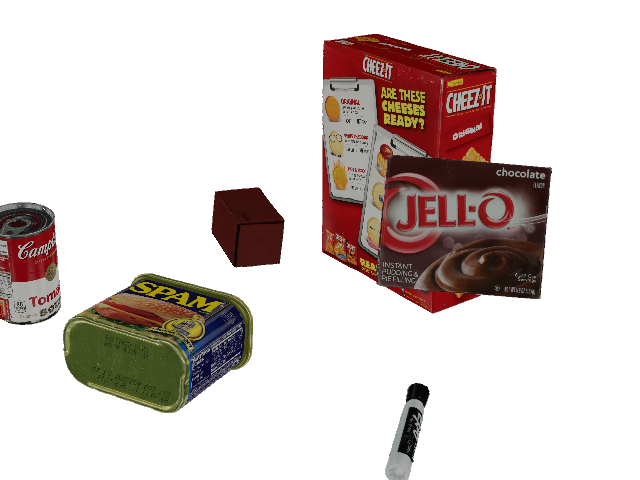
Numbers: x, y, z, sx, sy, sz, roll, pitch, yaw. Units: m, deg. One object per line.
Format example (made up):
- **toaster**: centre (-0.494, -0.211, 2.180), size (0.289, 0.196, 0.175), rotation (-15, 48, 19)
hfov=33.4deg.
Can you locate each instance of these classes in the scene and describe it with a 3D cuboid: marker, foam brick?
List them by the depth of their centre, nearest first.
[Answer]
- **marker**: centre (0.071, 0.152, 0.862), size (0.020, 0.020, 0.121), rotation (0, 25, 15)
- **foam brick**: centre (-0.076, -0.014, 1.108), size (0.052, 0.051, 0.078), rotation (-5, 30, -22)

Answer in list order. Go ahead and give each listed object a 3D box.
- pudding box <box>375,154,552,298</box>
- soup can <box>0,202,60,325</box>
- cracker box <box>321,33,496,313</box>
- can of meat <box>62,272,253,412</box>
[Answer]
- **pudding box**: centre (0.097, -0.010, 0.732), size (0.113, 0.090, 0.039), rotation (5, 3, 3)
- **soup can**: centre (-0.292, 0.023, 1.047), size (0.068, 0.102, 0.068), rotation (2, 29, -1)
- **cracker box**: centre (0.075, -0.065, 0.963), size (0.071, 0.214, 0.164), rotation (-16, 29, -33)
- **can of meat**: centre (-0.110, 0.068, 0.722), size (0.102, 0.057, 0.083), rotation (13, 22, 23)
